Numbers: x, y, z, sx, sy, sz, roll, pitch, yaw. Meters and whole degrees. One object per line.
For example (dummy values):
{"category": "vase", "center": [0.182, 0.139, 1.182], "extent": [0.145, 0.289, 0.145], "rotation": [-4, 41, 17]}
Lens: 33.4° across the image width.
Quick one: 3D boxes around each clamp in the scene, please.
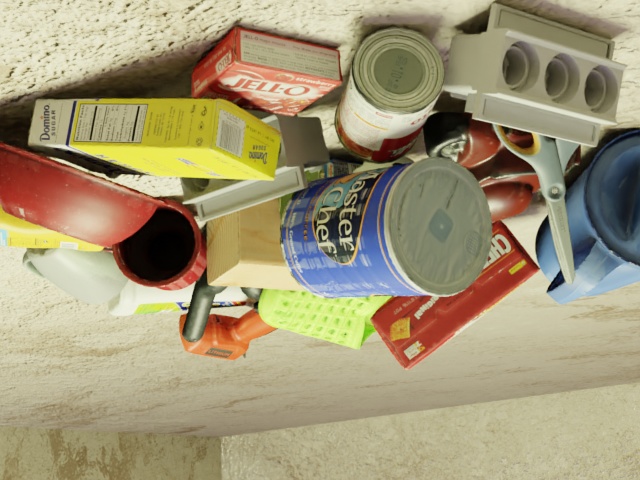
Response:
{"category": "clamp", "center": [-0.131, 0.027, 1.223], "extent": [0.039, 0.120, 0.172], "rotation": [1, 143, -30]}

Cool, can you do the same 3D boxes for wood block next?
{"category": "wood block", "center": [-0.008, 0.001, 1.123], "extent": [0.205, 0.090, 0.091], "rotation": [5, 163, -25]}

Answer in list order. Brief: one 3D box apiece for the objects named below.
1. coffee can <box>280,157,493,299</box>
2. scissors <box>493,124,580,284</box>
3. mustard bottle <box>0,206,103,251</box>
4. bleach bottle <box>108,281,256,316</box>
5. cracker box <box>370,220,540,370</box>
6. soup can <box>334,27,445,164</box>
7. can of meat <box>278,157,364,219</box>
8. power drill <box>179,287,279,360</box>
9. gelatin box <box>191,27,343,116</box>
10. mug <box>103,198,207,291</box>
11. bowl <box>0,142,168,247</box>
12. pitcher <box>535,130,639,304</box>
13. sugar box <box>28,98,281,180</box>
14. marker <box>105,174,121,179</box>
{"category": "coffee can", "center": [0.049, -0.006, 0.834], "extent": [0.102, 0.103, 0.141], "rotation": [8, 172, -35]}
{"category": "scissors", "center": [0.206, -0.057, 0.873], "extent": [0.096, 0.016, 0.201], "rotation": [-28, 117, 12]}
{"category": "mustard bottle", "center": [-0.307, -0.020, 1.045], "extent": [0.191, 0.058, 0.096], "rotation": [1, 170, -15]}
{"category": "bleach bottle", "center": [-0.139, 0.058, 1.363], "extent": [0.250, 0.068, 0.103], "rotation": [0, 165, -21]}
{"category": "cracker box", "center": [0.146, 0.054, 1.126], "extent": [0.164, 0.072, 0.213], "rotation": [-39, 172, 7]}
{"category": "soup can", "center": [0.050, -0.105, 0.788], "extent": [0.068, 0.068, 0.102], "rotation": [-1, 164, -6]}
{"category": "can of meat", "center": [0.016, -0.042, 1.035], "extent": [0.083, 0.057, 0.102], "rotation": [7, 161, -24]}
{"category": "power drill", "center": [-0.082, 0.088, 1.304], "extent": [0.188, 0.057, 0.184], "rotation": [-25, 153, 31]}
{"category": "gelatin box", "center": [-0.040, -0.121, 0.783], "extent": [0.089, 0.030, 0.073], "rotation": [6, 163, -31]}
{"category": "mug", "center": [-0.176, 0.009, 1.128], "extent": [0.117, 0.093, 0.081], "rotation": [2, 170, 5]}
{"category": "bowl", "center": [-0.213, -0.034, 0.901], "extent": [0.162, 0.055, 0.162], "rotation": [20, 178, 1]}
{"category": "pitcher", "center": [0.289, -0.006, 1.070], "extent": [0.149, 0.145, 0.243], "rotation": [-4, 168, -4]}
{"category": "sugar box", "center": [-0.129, -0.078, 0.830], "extent": [0.176, 0.048, 0.093], "rotation": [1, 169, 29]}
{"category": "marker", "center": [-0.156, -0.079, 0.934], "extent": [0.020, 0.020, 0.121], "rotation": [9, 161, -37]}
